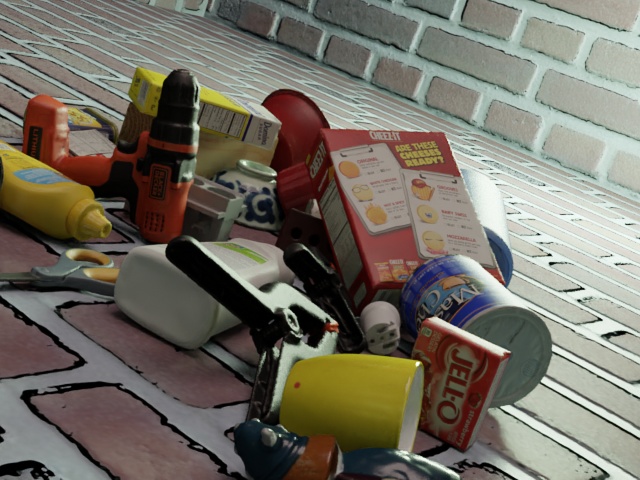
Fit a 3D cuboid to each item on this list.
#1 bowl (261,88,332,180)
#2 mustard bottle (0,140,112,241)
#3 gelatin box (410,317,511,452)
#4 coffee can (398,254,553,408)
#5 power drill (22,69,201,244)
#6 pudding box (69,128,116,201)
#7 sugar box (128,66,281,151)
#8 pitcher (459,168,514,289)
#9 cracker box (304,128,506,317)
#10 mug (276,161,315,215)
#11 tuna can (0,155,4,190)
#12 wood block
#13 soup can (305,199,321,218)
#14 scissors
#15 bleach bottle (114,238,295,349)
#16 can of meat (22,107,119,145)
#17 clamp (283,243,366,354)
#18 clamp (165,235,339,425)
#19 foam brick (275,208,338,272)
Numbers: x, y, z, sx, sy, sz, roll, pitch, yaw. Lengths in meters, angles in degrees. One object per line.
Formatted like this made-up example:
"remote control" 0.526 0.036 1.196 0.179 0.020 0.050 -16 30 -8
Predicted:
"bowl" -0.052 -0.130 1.511 0.162 0.162 0.055 29 38 33
"mustard bottle" -0.283 -0.047 1.059 0.192 0.058 0.096 26 10 24
"gelatin box" 0.107 0.118 0.884 0.073 0.089 0.030 25 15 22
"coffee can" 0.147 0.085 1.033 0.102 0.103 0.140 14 15 -20
"power drill" -0.219 -0.101 1.129 0.188 0.184 0.057 13 11 15
"pudding box" -0.266 -0.089 1.246 0.090 0.039 0.113 37 16 10
"sugar box" -0.145 -0.165 1.339 0.176 0.048 0.093 12 17 -26
"pitcher" 0.172 -0.006 1.360 0.149 0.145 0.242 -10 16 7
"cracker box" 0.089 -0.020 1.179 0.164 0.072 0.214 -1 55 -25
"mug" 0.001 -0.061 1.352 0.082 0.093 0.117 -20 -8 17
"tuna can" -0.337 -0.060 0.982 0.034 0.086 0.085 28 17 35
"wood block" -0.163 -0.118 1.416 0.091 0.090 0.205 28 16 32
"soup can" 0.027 -0.004 1.281 0.102 0.068 0.068 17 14 -5
"scissors" -0.242 0.025 0.930 0.201 0.016 0.096 8 16 -38
"bleach bottle" -0.083 0.038 0.996 0.103 0.068 0.250 26 13 19
"can of meat" -0.317 -0.135 1.348 0.083 0.057 0.102 3 21 -43
"clamp" -0.001 0.039 1.056 0.120 0.039 0.171 62 0 -15
"clamp" -0.043 0.067 0.870 0.164 0.036 0.209 62 20 10
"foam brick" -0.008 0.001 1.216 0.078 0.053 0.051 20 -4 -4
